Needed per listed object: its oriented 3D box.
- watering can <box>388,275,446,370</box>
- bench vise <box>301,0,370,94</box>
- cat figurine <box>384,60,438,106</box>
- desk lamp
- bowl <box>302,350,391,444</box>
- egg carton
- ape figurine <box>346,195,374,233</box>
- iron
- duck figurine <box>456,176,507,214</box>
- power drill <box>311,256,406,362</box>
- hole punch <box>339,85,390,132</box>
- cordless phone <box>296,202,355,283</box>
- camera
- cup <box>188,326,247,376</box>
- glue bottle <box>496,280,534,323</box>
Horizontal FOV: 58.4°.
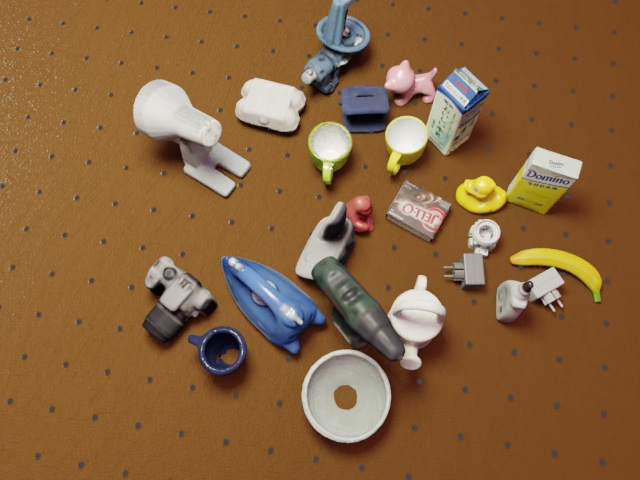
[{"bbox_3d":[0.181,0.151,1.068,0.101,0.194,0.173,-11,72,-1],"label":"watering can"},{"bbox_3d":[0.040,-0.432,1.246,0.121,0.220,0.207,17,73,7],"label":"bench vise"},{"bbox_3d":[0.199,-0.355,1.270,0.128,0.118,0.067,-10,72,-1],"label":"cat figurine"},{"bbox_3d":[-0.262,-0.215,1.189,0.203,0.213,0.118,31,76,11],"label":"desk lamp"},{"bbox_3d":[0.050,0.296,1.088,0.167,0.075,0.167,0,72,2],"label":"bowl"},{"bbox_3d":[-0.112,-0.301,1.288,0.150,0.069,0.107,14,73,6],"label":"egg carton"},{"bbox_3d":[0.085,-0.062,1.193,0.076,0.092,0.078,25,75,10],"label":"ape figurine"},{"bbox_3d":[-0.114,0.100,1.121,0.258,0.141,0.119,40,77,13],"label":"iron"},{"bbox_3d":[0.344,-0.103,1.201,0.104,0.086,0.077,10,73,5],"label":"duck figurine"},{"bbox_3d":[0.072,0.140,1.067,0.076,0.208,0.229,-37,75,-10],"label":"power drill"},{"bbox_3d":[0.097,-0.302,1.270,0.108,0.091,0.101,-3,72,1],"label":"hole punch"},{"bbox_3d":[0.010,0.004,1.125,0.094,0.185,0.148,22,74,9],"label":"cordless phone"},{"bbox_3d":[-0.301,0.123,1.140,0.143,0.101,0.137,36,77,12],"label":"camera"},{"bbox_3d":[-0.194,0.215,1.110,0.117,0.095,0.092,18,74,7],"label":"cup"},{"bbox_3d":[0.374,0.106,1.088,0.037,0.173,0.078,7,72,5],"label":"glue bottle"}]
